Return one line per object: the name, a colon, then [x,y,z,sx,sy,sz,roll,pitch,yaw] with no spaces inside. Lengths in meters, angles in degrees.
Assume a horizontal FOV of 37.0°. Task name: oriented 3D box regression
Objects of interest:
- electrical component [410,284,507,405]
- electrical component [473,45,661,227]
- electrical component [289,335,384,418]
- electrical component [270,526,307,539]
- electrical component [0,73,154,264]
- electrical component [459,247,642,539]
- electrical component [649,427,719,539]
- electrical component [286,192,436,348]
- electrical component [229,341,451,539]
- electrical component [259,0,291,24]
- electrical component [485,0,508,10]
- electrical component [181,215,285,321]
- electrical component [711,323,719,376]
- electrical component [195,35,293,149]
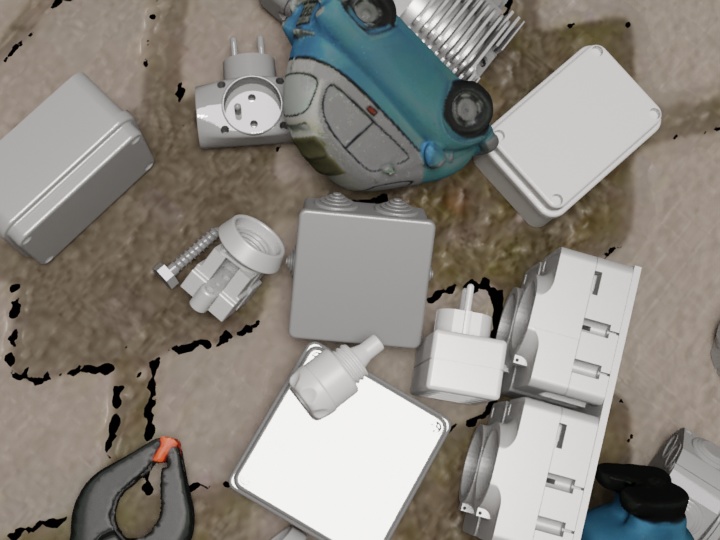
electrical component: [0.067,0.047,0.715,0.047,0.083,0.075,10,80,-3]
electrical component: [0.146,-0.094,0.758,0.113,0.057,0.078,-41,86,-10]
electrical component: [-0.012,0.063,0.673,0.061,0.035,0.035,-37,85,-12]
electrical component: [-0.045,0.204,0.694,0.078,0.058,0.057,-40,89,-9]
electrical component: [-0.199,-0.065,0.715,0.057,0.078,0.113,44,80,6]
electrical component: [0.118,0.087,0.702,0.060,0.105,0.186,16,80,-2]
electrical component: [0.218,0.149,0.714,0.051,0.080,0.080,32,80,7]
electrical component: [0.000,0.000,0.720,0.100,0.048,0.099,5,107,-3]
electrical component: [-0.014,0.121,0.710,0.109,0.056,0.108,30,79,1]
electrical component: [-0.027,-0.216,0.766,0.059,0.053,0.095,41,80,3]
electrical component: [0.075,-0.221,0.780,0.081,0.043,0.043,37,80,2]
electrical component: [-0.083,-0.003,0.719,0.048,0.066,0.055,41,113,2]
electrical component: [0.289,0.053,0.749,0.080,0.051,0.080,1,81,-5]
electrical component: [-0.076,-0.126,0.752,0.077,0.044,0.079,-5,81,-5]
